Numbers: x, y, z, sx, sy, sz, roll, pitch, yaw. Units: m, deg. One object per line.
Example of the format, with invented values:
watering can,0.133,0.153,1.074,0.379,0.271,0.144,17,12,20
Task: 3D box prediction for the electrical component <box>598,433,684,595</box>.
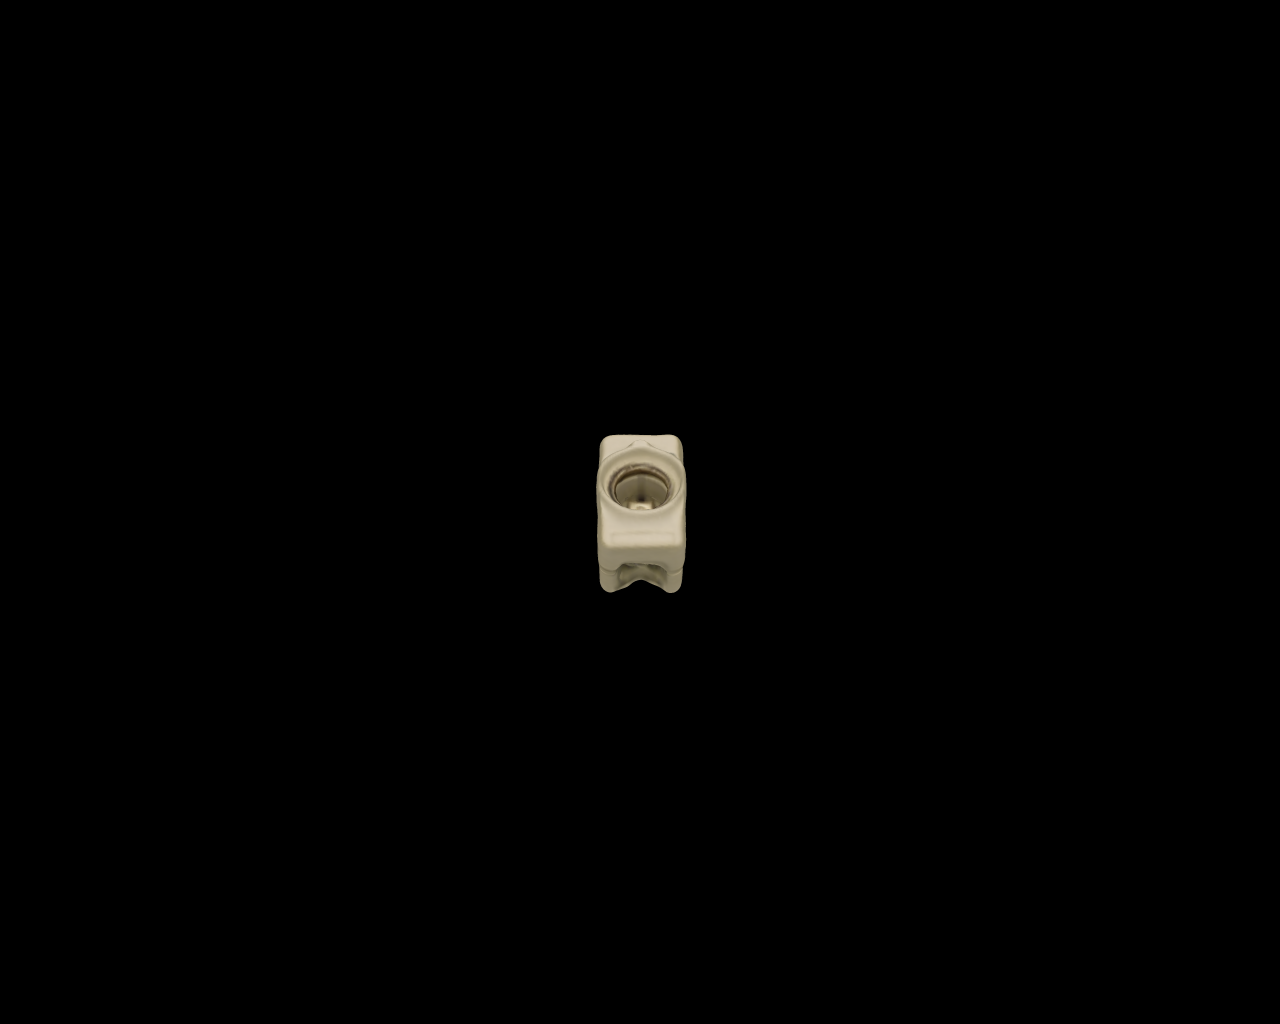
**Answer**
electrical component,0.001,-0.003,0.650,0.050,0.090,0.055,0,-39,0
